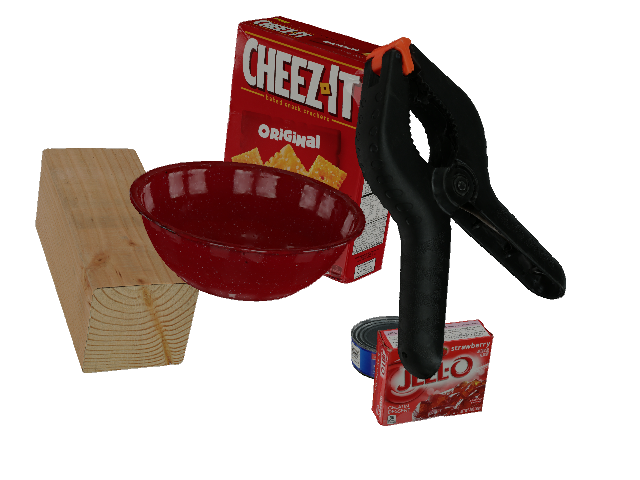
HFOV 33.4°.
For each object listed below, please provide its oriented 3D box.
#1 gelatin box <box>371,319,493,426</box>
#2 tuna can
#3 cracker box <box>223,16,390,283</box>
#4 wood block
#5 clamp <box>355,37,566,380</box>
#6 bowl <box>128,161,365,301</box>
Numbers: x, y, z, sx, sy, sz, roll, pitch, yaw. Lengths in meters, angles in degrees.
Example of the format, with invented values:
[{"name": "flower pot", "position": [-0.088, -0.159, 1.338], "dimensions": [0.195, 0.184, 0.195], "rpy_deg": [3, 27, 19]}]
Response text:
[{"name": "gelatin box", "position": [0.087, 0.104, 0.838], "dimensions": [0.089, 0.073, 0.030], "rpy_deg": [-5, 29, -16]}, {"name": "tuna can", "position": [0.073, 0.107, 1.054], "dimensions": [0.086, 0.034, 0.086], "rpy_deg": [0, 19, 0]}, {"name": "cracker box", "position": [-0.010, -0.086, 1.007], "dimensions": [0.164, 0.214, 0.071], "rpy_deg": [23, 28, 31]}, {"name": "wood block", "position": [-0.184, 0.010, 0.940], "dimensions": [0.090, 0.091, 0.206], "rpy_deg": [-2, 37, -27]}, {"name": "clamp", "position": [0.058, -0.016, 0.556], "dimensions": [0.120, 0.171, 0.039], "rpy_deg": [-37, 11, -39]}, {"name": "bowl", "position": [-0.053, -0.002, 0.734], "dimensions": [0.162, 0.055, 0.162], "rpy_deg": [8, 22, -4]}]
